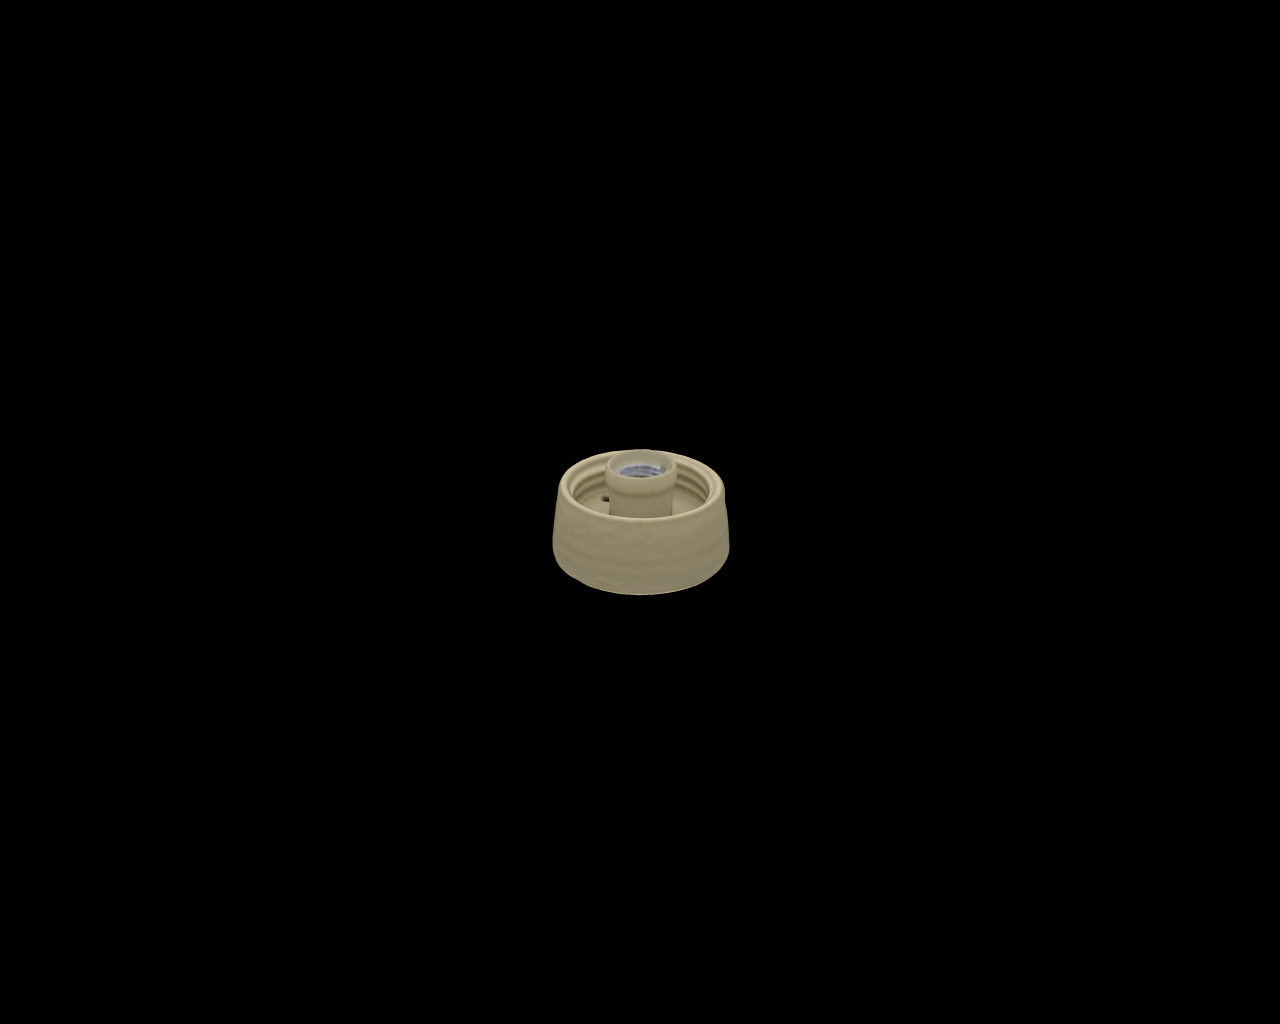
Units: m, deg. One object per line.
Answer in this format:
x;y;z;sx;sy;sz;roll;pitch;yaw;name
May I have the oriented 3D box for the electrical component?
0.001;-0.003;0.650;0.108;0.060;0.108;0;28;0;electrical component
